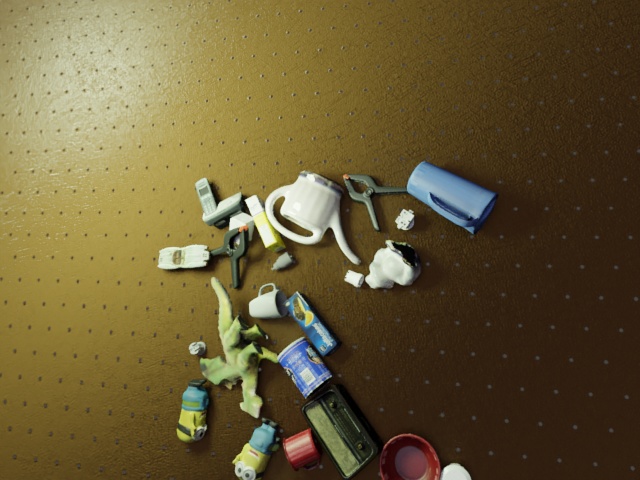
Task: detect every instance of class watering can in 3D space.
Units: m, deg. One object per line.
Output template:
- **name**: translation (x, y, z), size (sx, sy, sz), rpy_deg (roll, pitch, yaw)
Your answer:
- **watering can**: translation (0.005, -0.081, 1.601), size (0.348, 0.103, 0.226), rpy_deg (26, 82, 6)

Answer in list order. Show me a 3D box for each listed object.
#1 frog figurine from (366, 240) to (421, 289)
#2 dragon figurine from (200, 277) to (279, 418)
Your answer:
- **frog figurine**: translation (0.215, 0.087, 1.510), size (0.138, 0.124, 0.156), rpy_deg (37, 124, 12)
- **dragon figurine**: translation (-0.276, 0.339, 1.548), size (0.241, 0.122, 0.414), rpy_deg (-42, 74, 15)
